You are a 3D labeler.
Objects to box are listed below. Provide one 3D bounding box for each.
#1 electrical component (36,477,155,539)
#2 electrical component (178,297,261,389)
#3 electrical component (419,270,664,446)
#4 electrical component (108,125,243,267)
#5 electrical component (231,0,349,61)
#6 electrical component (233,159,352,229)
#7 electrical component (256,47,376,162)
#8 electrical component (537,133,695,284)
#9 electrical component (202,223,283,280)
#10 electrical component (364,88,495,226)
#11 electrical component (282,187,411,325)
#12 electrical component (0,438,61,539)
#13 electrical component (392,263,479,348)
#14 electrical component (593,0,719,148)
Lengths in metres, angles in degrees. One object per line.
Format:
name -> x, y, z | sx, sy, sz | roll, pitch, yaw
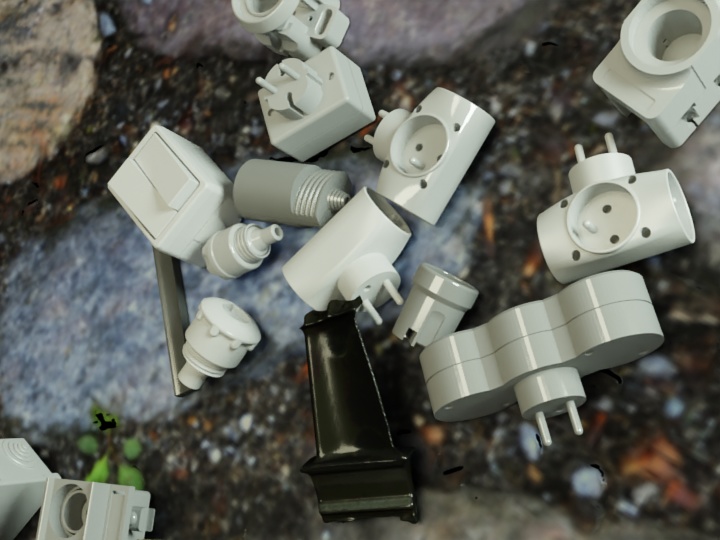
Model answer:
electrical component -> -0.184, 0.206, 0.728 | 0.079, 0.063, 0.121 | -2, 74, 32
electrical component -> -0.101, 0.053, 0.737 | 0.048, 0.048, 0.062 | 46, 108, 33
electrical component -> 0.103, 0.060, 0.601 | 0.138, 0.052, 0.073 | -25, 64, 24
electrical component -> -0.137, -0.059, 0.782 | 0.061, 0.061, 0.096 | -50, 56, 10
electrical component -> -0.055, -0.189, 0.774 | 0.078, 0.057, 0.058 | 22, 88, 35
electrical component -> -0.041, -0.051, 0.731 | 0.081, 0.043, 0.043 | 10, 81, 34
electrical component -> -0.040, -0.119, 0.731 | 0.066, 0.077, 0.047 | -27, 63, 22
electrical component -> 0.141, -0.040, 0.613 | 0.077, 0.044, 0.079 | -20, 66, 26
electrical component -> -0.079, -0.017, 0.745 | 0.061, 0.035, 0.035 | -22, 64, 36
electrical component -> 0.035, -0.079, 0.691 | 0.079, 0.044, 0.077 | 32, 94, 35
electrical component -> 0.000, 0.000, 0.689 | 0.077, 0.043, 0.079 | -44, 58, 13
electrical component -> -0.282, 0.168, 0.781 | 0.048, 0.100, 0.099 | 44, 100, 21
electrical component -> 0.045, 0.024, 0.657 | 0.040, 0.040, 0.046 | 31, 98, 35
electrical component -> 0.182, -0.124, 0.606 | 0.089, 0.056, 0.050 | -51, 56, 9
